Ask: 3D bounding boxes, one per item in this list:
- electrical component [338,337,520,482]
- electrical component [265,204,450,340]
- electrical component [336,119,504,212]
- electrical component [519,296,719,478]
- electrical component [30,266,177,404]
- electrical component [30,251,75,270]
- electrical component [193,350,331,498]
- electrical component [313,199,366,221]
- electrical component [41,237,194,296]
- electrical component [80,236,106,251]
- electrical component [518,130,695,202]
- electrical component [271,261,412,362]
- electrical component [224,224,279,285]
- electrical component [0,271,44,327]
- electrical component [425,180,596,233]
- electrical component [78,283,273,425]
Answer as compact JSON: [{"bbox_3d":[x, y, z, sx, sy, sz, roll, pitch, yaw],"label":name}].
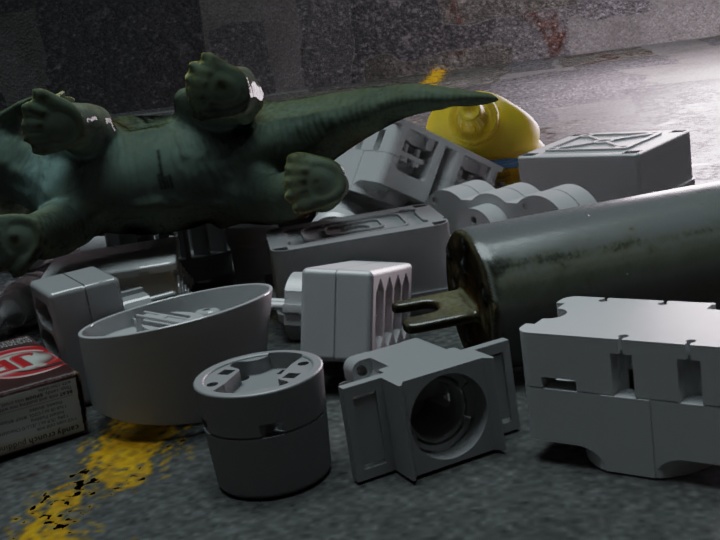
[{"bbox_3d":[0.026,0.057,0.470,0.081,0.042,0.064,-14,12,-23],"label":"electrical component"},{"bbox_3d":[0.000,0.000,0.680,0.113,0.057,0.078,-10,14,-6],"label":"electrical component"},{"bbox_3d":[0.014,-0.082,0.895,0.105,0.060,0.186,21,-3,-32],"label":"electrical component"},{"bbox_3d":[0.116,0.046,0.431,0.089,0.055,0.050,2,17,36],"label":"electrical component"},{"bbox_3d":[-0.139,0.032,0.613,0.077,0.065,0.047,-15,16,-27],"label":"electrical component"},{"bbox_3d":[-0.294,-0.043,0.977,0.080,0.080,0.051,-1,11,27],"label":"electrical component"},{"bbox_3d":[-0.040,0.065,0.460,0.055,0.047,0.055,-8,14,2],"label":"electrical component"},{"bbox_3d":[-0.017,-0.027,0.825,0.045,0.045,0.055,-6,14,9],"label":"electrical component"},{"bbox_3d":[-0.164,0.015,0.729,0.100,0.048,0.099,-9,14,-6],"label":"electrical component"},{"bbox_3d":[-0.193,-0.025,0.920,0.081,0.043,0.043,-7,14,4],"label":"electrical component"},{"bbox_3d":[0.202,-0.078,0.879,0.109,0.056,0.109,3,18,39],"label":"electrical component"},{"bbox_3d":[-0.019,0.020,0.586,0.076,0.047,0.083,3,4,17],"label":"electrical component"},{"bbox_3d":[-0.078,-0.013,0.798,0.040,0.046,0.040,-8,14,2],"label":"electrical component"},{"bbox_3d":[-0.242,0.025,0.767,0.035,0.035,0.061,-3,17,19],"label":"electrical component"},{"bbox_3d":[0.093,-0.029,0.752,0.074,0.052,0.138,-19,18,-37],"label":"electrical component"},{"bbox_3d":[-0.094,0.039,0.555,0.099,0.064,0.099,0,15,0],"label":"electrical component"}]
